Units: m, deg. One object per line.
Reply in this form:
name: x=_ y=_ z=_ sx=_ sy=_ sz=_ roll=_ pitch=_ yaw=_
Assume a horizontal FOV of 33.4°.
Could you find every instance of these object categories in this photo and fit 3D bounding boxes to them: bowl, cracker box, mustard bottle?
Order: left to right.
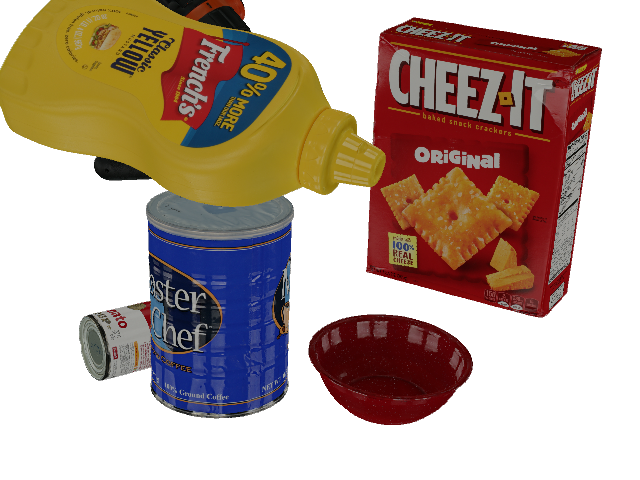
mustard bottle: x=-0.058 y=-0.066 z=0.531 sx=0.192 sy=0.096 sz=0.058 roll=22 pitch=-34 yaw=16
bowl: x=0.067 y=0.134 z=1.056 sx=0.162 sy=0.055 sz=0.162 roll=3 pitch=25 yaw=-2
cracker box: x=0.125 y=-0.059 z=0.866 sx=0.164 sy=0.214 sz=0.072 roll=15 pitch=29 yaw=27

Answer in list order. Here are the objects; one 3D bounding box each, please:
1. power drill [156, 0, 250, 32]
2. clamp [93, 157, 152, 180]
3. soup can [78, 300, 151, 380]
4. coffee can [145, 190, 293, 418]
power drill: x=-0.043 y=-0.181 z=0.737 sx=0.187 sy=0.184 sz=0.057 roll=-37 pitch=-10 yaw=-34
clamp: x=-0.108 y=-0.069 z=0.933 sx=0.172 sy=0.039 sz=0.120 roll=12 pitch=33 yaw=26
soup can: x=-0.184 y=0.098 z=1.079 sx=0.102 sy=0.068 sz=0.069 roll=-12 pitch=6 yaw=-34
coffee can: x=-0.072 y=0.041 z=0.765 sx=0.103 sy=0.140 sz=0.103 roll=2 pitch=20 yaw=-1
